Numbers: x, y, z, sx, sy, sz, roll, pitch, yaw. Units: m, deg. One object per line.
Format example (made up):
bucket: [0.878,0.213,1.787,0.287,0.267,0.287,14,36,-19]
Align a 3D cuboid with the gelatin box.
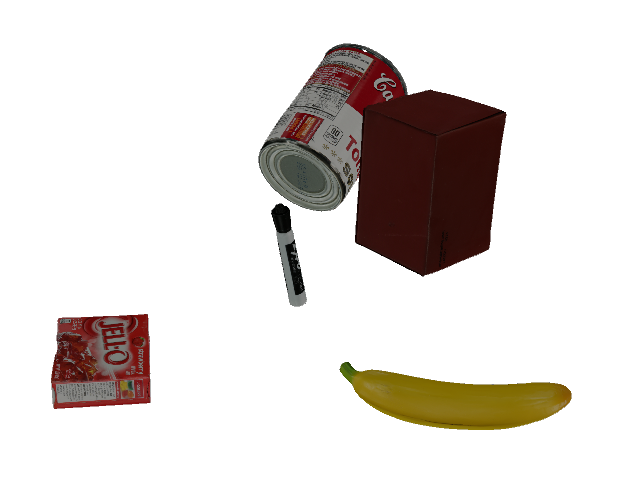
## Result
gelatin box: [-0.170,0.092,0.834,0.073,0.030,0.089,-2,30,-8]

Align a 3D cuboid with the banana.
banana: [0.113,0.128,0.884,0.198,0.037,0.069,8,32,2]

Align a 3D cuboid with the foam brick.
foam brick: [0.054,-0.031,0.541,0.052,0.078,0.051,-19,34,-38]

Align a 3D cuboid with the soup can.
soup can: [0.009,-0.079,0.744,0.068,0.102,0.068,23,-32,15]

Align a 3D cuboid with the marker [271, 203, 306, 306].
marker: [-0.032,0.015,1.094,0.020,0.121,0.020,-7,34,4]
